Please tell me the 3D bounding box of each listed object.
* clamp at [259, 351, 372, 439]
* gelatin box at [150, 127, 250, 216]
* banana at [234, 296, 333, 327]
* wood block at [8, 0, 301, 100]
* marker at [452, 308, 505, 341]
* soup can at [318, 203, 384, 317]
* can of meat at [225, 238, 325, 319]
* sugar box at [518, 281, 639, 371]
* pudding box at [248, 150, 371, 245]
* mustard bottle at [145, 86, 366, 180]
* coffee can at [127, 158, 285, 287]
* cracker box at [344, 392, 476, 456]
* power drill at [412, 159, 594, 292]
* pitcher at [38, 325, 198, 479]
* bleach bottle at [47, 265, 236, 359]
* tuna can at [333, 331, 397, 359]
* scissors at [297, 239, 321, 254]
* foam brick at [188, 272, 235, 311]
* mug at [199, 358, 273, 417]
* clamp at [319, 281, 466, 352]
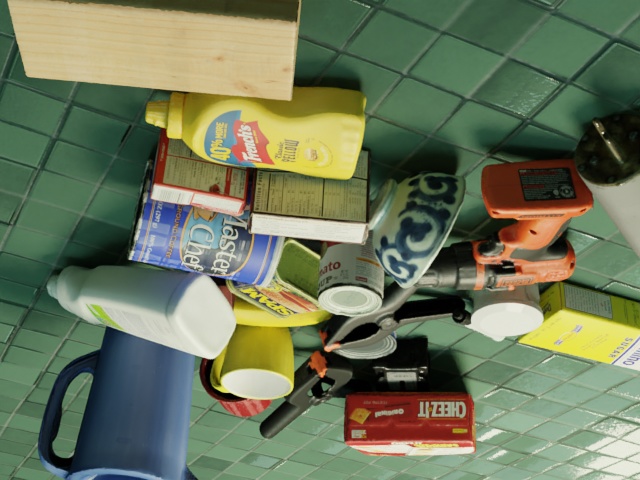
[{"bbox_3d":[-0.012,0.199,1.383,0.164,0.036,0.210,-25,156,-5],"label":"clamp"},{"bbox_3d":[-0.110,-0.067,1.002,0.089,0.073,0.030,11,149,-12],"label":"gelatin box"},{"bbox_3d":[-0.050,0.076,1.264,0.198,0.037,0.069,-5,142,15],"label":"banana"},{"bbox_3d":[-0.119,-0.176,0.809,0.206,0.091,0.090,5,148,-1],"label":"wood block"},{"bbox_3d":[0.188,0.100,1.263,0.020,0.020,0.121,-16,157,29],"label":"marker"},{"bbox_3d":[0.034,0.019,1.099,0.068,0.102,0.068,3,149,2],"label":"soup can"},{"bbox_3d":[-0.037,0.042,1.158,0.102,0.057,0.084,32,151,-34],"label":"can of meat"},{"bbox_3d":[0.330,0.104,1.255,0.176,0.048,0.093,16,146,-16],"label":"sugar box"},{"bbox_3d":[-0.009,-0.046,1.007,0.113,0.090,0.039,5,148,-2],"label":"pudding box"},{"bbox_3d":[-0.059,-0.103,0.952,0.191,0.058,0.096,7,149,-4],"label":"mustard bottle"},{"bbox_3d":[-0.111,-0.016,1.055,0.140,0.103,0.103,12,148,-13],"label":"coffee can"},{"bbox_3d":[0.127,0.250,1.442,0.164,0.072,0.213,-2,164,9],"label":"cracker box"},{"bbox_3d":[0.180,-0.008,1.059,0.184,0.057,0.188,-5,154,-7],"label":"power drill"},{"bbox_3d":[-0.222,0.182,1.256,0.145,0.243,0.149,-15,143,28],"label":"pitcher"},{"bbox_3d":[-0.216,0.065,1.188,0.251,0.068,0.102,9,146,36],"label":"bleach bottle"},{"bbox_3d":[0.052,0.113,1.313,0.086,0.033,0.086,3,148,2],"label":"tuna can"},{"bbox_3d":[-0.008,0.001,1.153,0.096,0.016,0.201,-15,145,33],"label":"scissors"},{"bbox_3d":[-0.122,0.047,1.207,0.051,0.053,0.078,5,148,-1],"label":"foam brick"},{"bbox_3d":[-0.091,0.180,1.389,0.117,0.093,0.081,-6,152,7],"label":"mug"},{"bbox_3d":[0.084,0.085,1.233,0.172,0.039,0.120,-30,135,20],"label":"clamp"}]
